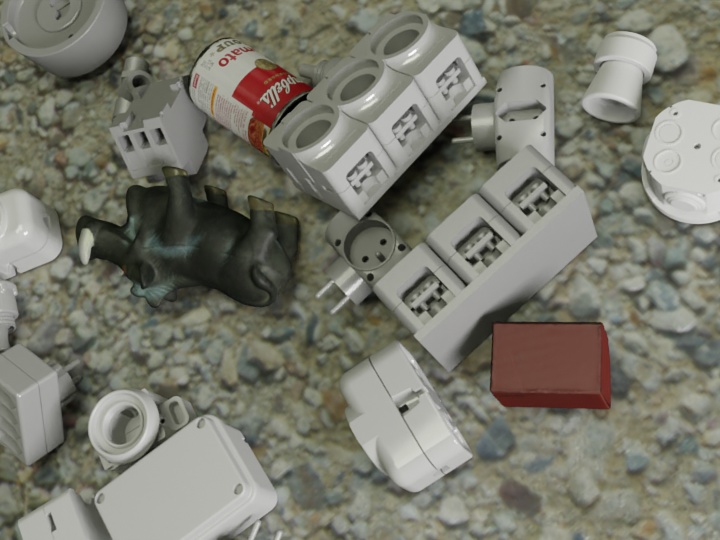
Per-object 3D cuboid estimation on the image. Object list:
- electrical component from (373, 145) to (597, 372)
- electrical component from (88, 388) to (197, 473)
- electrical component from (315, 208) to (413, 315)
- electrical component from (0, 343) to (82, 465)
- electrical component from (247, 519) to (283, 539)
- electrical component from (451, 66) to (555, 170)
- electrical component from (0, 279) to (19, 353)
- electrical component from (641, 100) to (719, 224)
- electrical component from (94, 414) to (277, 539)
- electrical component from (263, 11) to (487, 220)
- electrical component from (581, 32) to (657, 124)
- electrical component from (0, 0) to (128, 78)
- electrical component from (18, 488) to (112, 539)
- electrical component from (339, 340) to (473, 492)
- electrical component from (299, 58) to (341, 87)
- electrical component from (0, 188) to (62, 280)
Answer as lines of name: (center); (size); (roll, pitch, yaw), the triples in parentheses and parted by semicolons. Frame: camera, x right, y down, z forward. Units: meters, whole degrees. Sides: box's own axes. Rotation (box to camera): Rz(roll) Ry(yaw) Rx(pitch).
electrical component: (0.089, -0.009, 0.770); (0.150, 0.089, 0.061); (-43, 64, 0)
electrical component: (-0.173, 0.123, 0.829); (0.078, 0.057, 0.058); (-32, 64, 6)
electrical component: (0.000, 0.000, 0.822); (0.079, 0.044, 0.077); (-43, 64, 0)
electrical component: (-0.254, 0.098, 0.863); (0.047, 0.083, 0.076); (31, 45, 25)
electrical component: (-0.081, 0.220, 0.770); (0.077, 0.044, 0.079); (18, 78, 24)
electrical component: (0.109, -0.111, 0.825); (0.079, 0.043, 0.077); (-3, 70, 18)
electrical component: (-0.312, 0.041, 0.915); (0.048, 0.048, 0.062); (-20, 73, 11)
electrical component: (0.240, -0.077, 0.764); (0.080, 0.051, 0.080); (-6, 69, 17)
electrical component: (-0.130, 0.170, 0.798); (0.113, 0.057, 0.078); (-37, 64, 3)
electrical component: (0.009, -0.124, 0.826); (0.150, 0.061, 0.089); (-47, 41, -11)
electrical component: (0.195, -0.144, 0.807); (0.045, 0.045, 0.055); (14, 76, 23)
electrical component: (-0.265, -0.228, 0.985); (0.108, 0.060, 0.108); (-6, 69, 17)
electrical component: (-0.217, 0.221, 0.813); (0.056, 0.050, 0.089); (-32, 64, 6)
electrical component: (0.029, 0.107, 0.768); (0.059, 0.053, 0.095); (-34, 64, 5)
electrical component: (-0.023, -0.160, 0.893); (0.061, 0.035, 0.035); (19, 78, 26)
electrical component: (-0.316, -0.029, 0.932); (0.095, 0.059, 0.053); (-21, 66, 11)
